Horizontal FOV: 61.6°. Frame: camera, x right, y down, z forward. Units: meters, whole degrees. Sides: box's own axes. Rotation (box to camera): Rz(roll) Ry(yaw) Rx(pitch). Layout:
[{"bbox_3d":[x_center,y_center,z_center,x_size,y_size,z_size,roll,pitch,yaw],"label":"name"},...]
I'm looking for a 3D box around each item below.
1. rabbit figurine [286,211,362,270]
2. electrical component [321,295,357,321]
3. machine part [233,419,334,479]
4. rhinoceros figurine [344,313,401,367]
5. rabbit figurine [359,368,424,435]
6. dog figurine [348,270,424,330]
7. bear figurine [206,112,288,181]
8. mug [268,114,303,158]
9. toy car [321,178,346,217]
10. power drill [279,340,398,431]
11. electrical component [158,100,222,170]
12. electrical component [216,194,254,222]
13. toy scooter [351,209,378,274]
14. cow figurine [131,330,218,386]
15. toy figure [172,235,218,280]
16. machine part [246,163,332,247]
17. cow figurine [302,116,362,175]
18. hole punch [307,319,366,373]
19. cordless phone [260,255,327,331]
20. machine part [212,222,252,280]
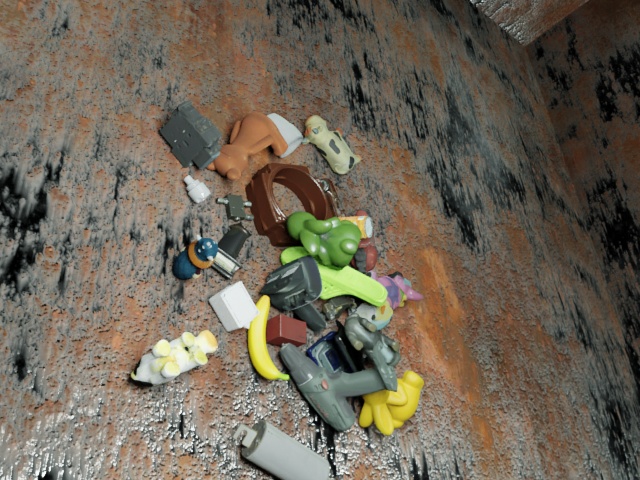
[{"bbox_3d":[-0.002,-0.004,1.216,0.170,0.121,0.159,24,7,-1],"label":"rabbit figurine"},{"bbox_3d":[0.041,0.169,1.296,0.102,0.078,0.045,-3,45,-49],"label":"electrical component"},{"bbox_3d":[-0.066,0.424,1.047,0.243,0.079,0.079,39,45,-18],"label":"machine part"},{"bbox_3d":[0.126,0.247,1.266,0.190,0.112,0.073,42,80,-29],"label":"rhinoceros figurine"},{"bbox_3d":[0.144,0.363,1.254,0.173,0.122,0.162,44,62,-43],"label":"rabbit figurine"},{"bbox_3d":[0.181,0.164,1.419,0.219,0.108,0.191,19,53,-38],"label":"dog figurine"},{"bbox_3d":[-0.181,-0.212,1.315,0.196,0.120,0.131,-60,157,-19],"label":"bear figurine"},{"bbox_3d":[-0.102,-0.291,1.447,0.107,0.081,0.109,48,48,2],"label":"mug"},{"bbox_3d":[0.040,-0.074,1.445,0.089,0.053,0.202,48,23,-70],"label":"toy car"},{"bbox_3d":[0.047,0.288,1.146,0.232,0.207,0.086,62,12,-10],"label":"power drill"},{"bbox_3d":[-0.286,-0.228,1.207,0.134,0.115,0.058,50,44,-6],"label":"electrical component"},{"bbox_3d":[-0.200,-0.074,1.264,0.094,0.021,0.063,7,62,-41],"label":"electrical component"},{"bbox_3d":[0.109,0.018,1.404,0.135,0.075,0.183,-65,152,-63],"label":"toy scooter"},{"bbox_3d":[-0.262,0.219,0.987,0.068,0.098,0.167,59,23,10],"label":"cow figurine"},{"bbox_3d":[-0.242,0.032,1.060,0.064,0.154,0.058,43,46,-15],"label":"toy figure"},{"bbox_3d":[-0.073,-0.089,1.347,0.201,0.087,0.201,-1,68,-44],"label":"machine part"},{"bbox_3d":[0.024,-0.274,1.556,0.195,0.085,0.127,53,35,-6],"label":"cow figurine"},{"bbox_3d":[0.039,0.270,1.248,0.142,0.092,0.116,58,12,5],"label":"hole punch"},{"bbox_3d":[-0.028,0.134,1.210,0.184,0.147,0.089,49,40,-18],"label":"cordless phone"},{"bbox_3d":[-0.200,0.020,1.197,0.084,0.039,0.139,33,48,-14],"label":"machine part"}]
